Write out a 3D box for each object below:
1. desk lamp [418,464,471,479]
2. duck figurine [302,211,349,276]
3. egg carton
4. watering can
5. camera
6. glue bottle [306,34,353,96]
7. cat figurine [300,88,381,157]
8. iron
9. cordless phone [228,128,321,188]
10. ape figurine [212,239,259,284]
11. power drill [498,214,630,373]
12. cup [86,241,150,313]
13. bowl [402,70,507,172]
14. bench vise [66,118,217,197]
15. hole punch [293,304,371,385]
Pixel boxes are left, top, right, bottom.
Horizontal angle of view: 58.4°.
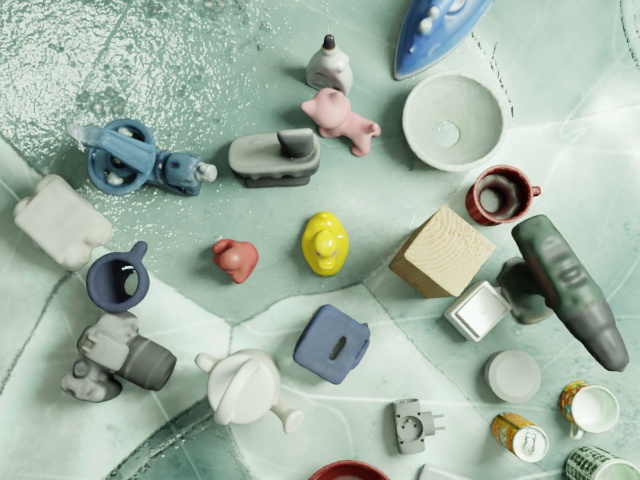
[{"bbox_3d":[0.238,0.423,0.797,0.203,0.213,0.118,19,84,2],"label":"desk lamp"},{"bbox_3d":[0.008,0.003,0.908,0.077,0.086,0.104,-3,84,0],"label":"duck figurine"},{"bbox_3d":[-0.412,-0.027,0.919,0.150,0.069,0.107,41,85,4],"label":"egg carton"},{"bbox_3d":[-0.104,0.216,0.830,0.173,0.194,0.101,9,84,1],"label":"watering can"},{"bbox_3d":[-0.303,0.193,0.879,0.137,0.101,0.143,26,84,3],"label":"camera"},{"bbox_3d":[0.015,-0.277,0.895,0.078,0.173,0.037,22,84,3],"label":"glue bottle"},{"bbox_3d":[0.036,-0.197,0.914,0.127,0.118,0.067,26,84,3],"label":"cat figurine"},{"bbox_3d":[0.205,-0.385,0.923,0.118,0.141,0.258,34,85,4],"label":"iron"},{"bbox_3d":[-0.072,-0.142,0.874,0.147,0.185,0.094,-7,83,-1],"label":"cordless phone"},{"bbox_3d":[-0.136,0.031,0.902,0.076,0.092,0.078,-15,84,-1],"label":"ape figurine"},{"bbox_3d":[0.342,0.077,0.838,0.075,0.208,0.229,-27,84,-3],"label":"power drill"},{"bbox_3d":[-0.297,0.055,0.897,0.091,0.095,0.118,31,85,4],"label":"cup"},{"bbox_3d":[0.212,-0.185,0.935,0.167,0.075,0.167,0,84,0],"label":"bowl"},{"bbox_3d":[-0.267,-0.134,0.856,0.207,0.220,0.121,-8,83,-1],"label":"bench vise"},{"bbox_3d":[0.021,0.161,0.888,0.101,0.091,0.109,31,85,4],"label":"hole punch"}]
